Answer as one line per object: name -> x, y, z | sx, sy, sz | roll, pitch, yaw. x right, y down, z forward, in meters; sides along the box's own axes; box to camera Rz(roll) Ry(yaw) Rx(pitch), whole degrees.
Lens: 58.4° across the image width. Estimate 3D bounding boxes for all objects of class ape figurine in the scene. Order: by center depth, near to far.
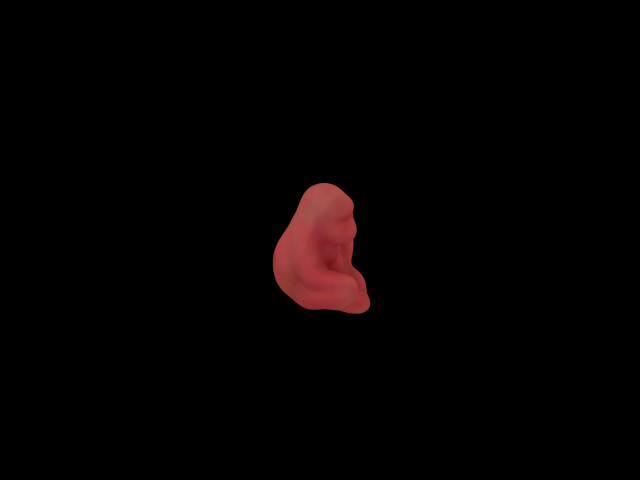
ape figurine -> 0.004, 0.001, 0.400 | 0.076, 0.092, 0.078 | 13, 47, 13
